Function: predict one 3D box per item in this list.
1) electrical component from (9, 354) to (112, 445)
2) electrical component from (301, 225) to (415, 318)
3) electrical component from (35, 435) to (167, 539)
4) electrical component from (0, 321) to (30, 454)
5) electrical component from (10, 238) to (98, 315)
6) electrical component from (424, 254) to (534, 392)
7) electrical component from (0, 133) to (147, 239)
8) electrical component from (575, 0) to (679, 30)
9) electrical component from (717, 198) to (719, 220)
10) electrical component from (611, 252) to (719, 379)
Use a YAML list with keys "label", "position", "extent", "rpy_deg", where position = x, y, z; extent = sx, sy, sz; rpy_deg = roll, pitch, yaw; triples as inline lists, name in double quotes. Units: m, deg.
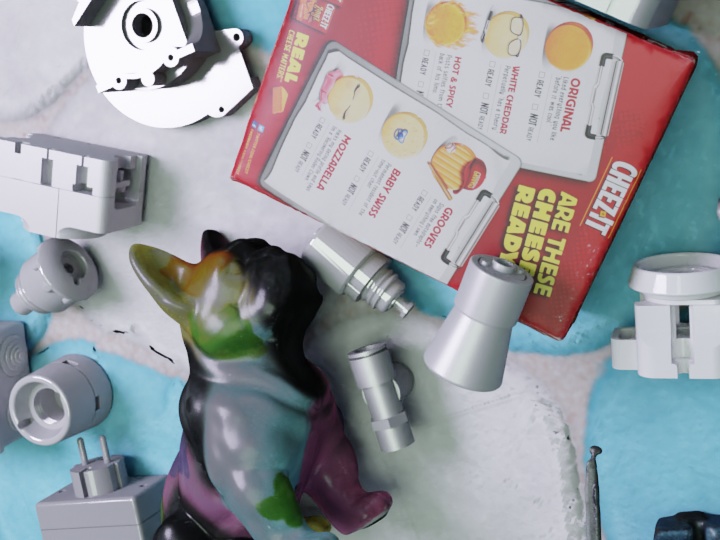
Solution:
- label: "electrical component"
  position: [-0.208, 0.091, 0.745]
  extent: [0.055, 0.047, 0.055]
  rpy_deg: [4, 102, 20]
- label: "electrical component"
  position: [0.000, 0.000, 0.653]
  extent: [0.078, 0.040, 0.040]
  rpy_deg: [40, 111, 9]
- label: "electrical component"
  position: [-0.179, 0.152, 0.746]
  extent: [0.083, 0.047, 0.075]
  rpy_deg: [-8, 97, 22]
- label: "electrical component"
  position: [-0.284, 0.081, 0.770]
  extent: [0.100, 0.048, 0.099]
  rpy_deg: [-1, 100, 21]
- label: "electrical component"
  position: [-0.213, 0.010, 0.733]
  extent: [0.062, 0.048, 0.048]
  rpy_deg: [-32, 89, 30]
- label: "electrical component"
  position: [0.064, 0.025, 0.563]
  extent: [0.044, 0.044, 0.065]
  rpy_deg: [24, 111, 14]
- label: "electrical component"
  position: [-0.192, -0.054, 0.708]
  extent: [0.089, 0.050, 0.055]
  rpy_deg: [12, 105, 18]
- label: "electrical component"
  position: [0.127, -0.162, 0.535]
  extent: [0.078, 0.113, 0.057]
  rpy_deg: [27, 112, 13]
- label: "electrical component"
  position: [0.232, -0.011, 0.561]
  extent: [0.066, 0.047, 0.076]
  rpy_deg: [-21, 94, 22]
- label: "electrical component"
  position: [0.176, 0.023, 0.584]
  extent: [0.078, 0.058, 0.057]
  rpy_deg: [-1, 103, 20]
